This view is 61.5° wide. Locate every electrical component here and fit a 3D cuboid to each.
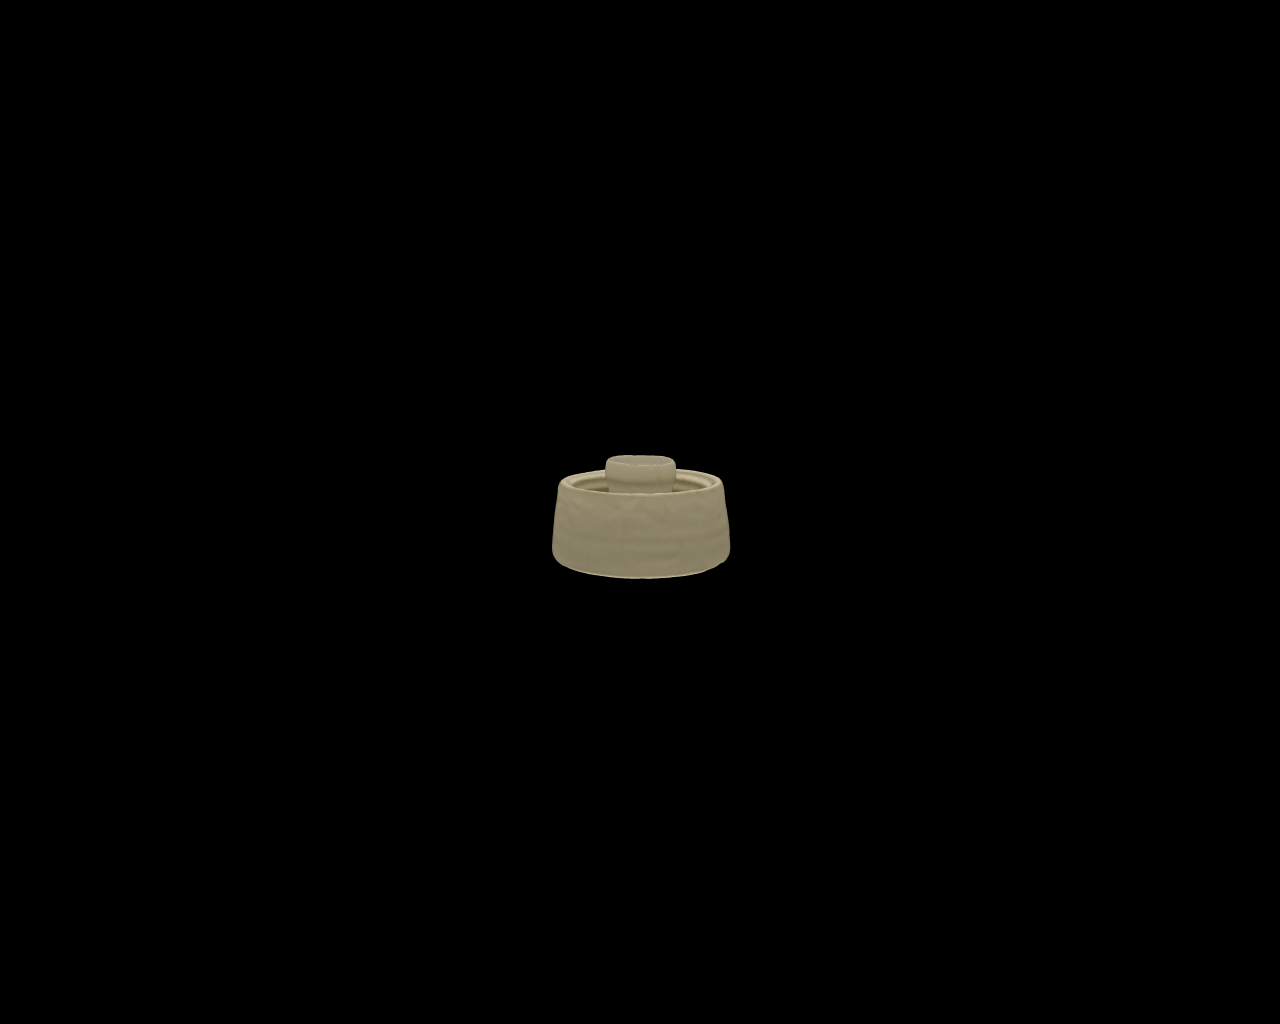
[{"bbox_3d":[0.001,-0.003,0.650,0.108,0.060,0.108,0,12,0],"label":"electrical component"}]
